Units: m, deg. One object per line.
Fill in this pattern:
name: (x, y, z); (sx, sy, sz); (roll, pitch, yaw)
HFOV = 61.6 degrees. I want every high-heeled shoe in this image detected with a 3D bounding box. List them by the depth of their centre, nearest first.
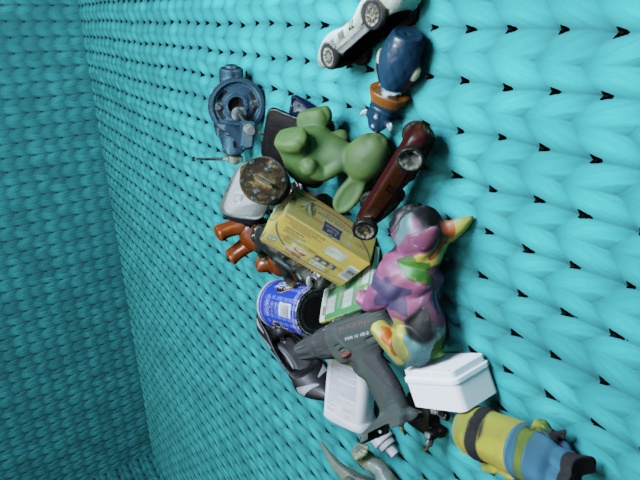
high-heeled shoe: (-0.057, 0.236, 1.153); (0.249, 0.086, 0.145); (25, 142, 52)

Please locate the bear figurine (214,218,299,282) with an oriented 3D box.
bear figurine: (-0.133, 0.028, 1.190); (0.196, 0.132, 0.120); (51, 165, 42)

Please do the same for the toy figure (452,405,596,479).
toy figure: (0.255, 0.266, 0.698); (0.089, 0.082, 0.180); (51, 159, -21)

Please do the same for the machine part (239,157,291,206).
machine part: (-0.090, -0.097, 0.913); (0.243, 0.079, 0.079); (-89, -14, -87)

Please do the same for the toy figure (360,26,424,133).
toy figure: (0.104, -0.221, 0.762); (0.064, 0.058, 0.154); (60, 151, 33)

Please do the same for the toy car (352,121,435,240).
toy car: (0.104, -0.080, 0.777); (0.089, 0.053, 0.202); (-75, 11, -51)

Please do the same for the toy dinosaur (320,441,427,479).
toy dinosaur: (0.136, 0.491, 0.962); (0.192, 0.131, 0.405); (61, 164, -14)

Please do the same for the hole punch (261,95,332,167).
hole punch: (-0.034, -0.191, 0.986); (0.116, 0.092, 0.142); (26, 128, 11)

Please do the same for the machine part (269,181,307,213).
machine part: (-0.058, -0.069, 1.108); (0.139, 0.039, 0.084); (-38, 76, 55)

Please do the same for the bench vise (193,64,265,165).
bench vise: (-0.176, -0.243, 1.133); (0.241, 0.129, 0.223); (-127, 46, -54)

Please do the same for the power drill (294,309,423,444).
power drill: (0.071, 0.227, 0.905); (0.232, 0.086, 0.207); (-33, 59, 26)

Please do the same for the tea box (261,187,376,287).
tea box: (-0.002, -0.003, 0.911); (0.169, 0.068, 0.098); (33, 137, -15)

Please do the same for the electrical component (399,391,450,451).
electrical component: (0.167, 0.297, 0.893); (0.102, 0.045, 0.078); (28, 127, 50)

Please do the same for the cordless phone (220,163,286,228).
cordless phone: (-0.114, -0.110, 1.103); (0.184, 0.088, 0.146); (-20, 43, 47)

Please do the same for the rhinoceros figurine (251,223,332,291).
rhinoceros figurine: (-0.050, 0.031, 1.034); (0.190, 0.073, 0.112); (37, 154, 25)

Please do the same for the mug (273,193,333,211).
mug: (-0.028, -0.045, 1.016); (0.107, 0.109, 0.081); (10, 69, 38)

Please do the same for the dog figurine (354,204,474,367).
dog figurine: (0.147, 0.057, 0.767); (0.192, 0.108, 0.219); (60, 143, 25)

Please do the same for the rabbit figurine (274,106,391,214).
rabbit figurine: (0.032, -0.123, 0.858); (0.170, 0.121, 0.158); (8, 125, 30)

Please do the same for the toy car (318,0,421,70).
toy car: (0.066, -0.301, 0.770); (0.202, 0.073, 0.056); (-20, 89, 59)
